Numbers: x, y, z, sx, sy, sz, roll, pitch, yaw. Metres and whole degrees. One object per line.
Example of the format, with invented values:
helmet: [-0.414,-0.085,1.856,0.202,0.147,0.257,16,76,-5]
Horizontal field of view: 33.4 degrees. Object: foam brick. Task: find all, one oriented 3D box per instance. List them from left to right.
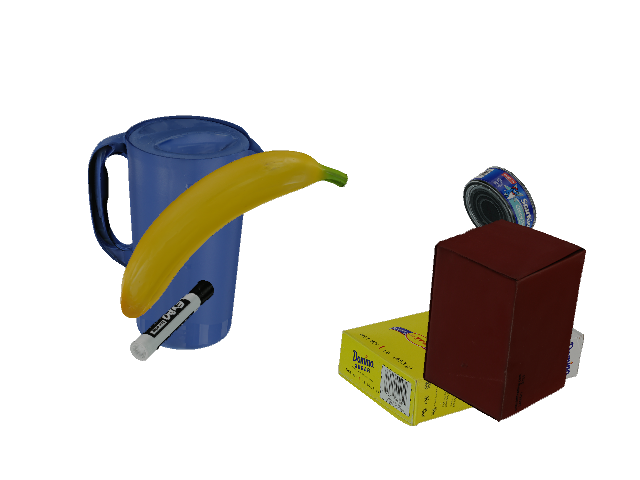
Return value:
foam brick: [0.087,0.037,0.515,0.052,0.078,0.051,-18,32,-38]

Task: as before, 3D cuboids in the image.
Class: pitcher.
pitcher: [-0.158,-0.008,1.169,0.149,0.243,0.144,25,31,36]

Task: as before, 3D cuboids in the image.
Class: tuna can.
tuna can: [0.203,-0.039,1.218,0.033,0.086,0.086,-32,14,-24]

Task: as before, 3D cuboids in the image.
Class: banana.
banana: [-0.077,-0.012,0.775,0.198,0.069,0.037,-31,29,8]

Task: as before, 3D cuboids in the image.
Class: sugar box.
sugar box: [0.112,0.088,0.839,0.175,0.048,0.093,-13,28,-33]

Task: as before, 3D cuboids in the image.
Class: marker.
marker: [-0.130,0.069,0.959,0.020,0.020,0.121,0,26,27]
